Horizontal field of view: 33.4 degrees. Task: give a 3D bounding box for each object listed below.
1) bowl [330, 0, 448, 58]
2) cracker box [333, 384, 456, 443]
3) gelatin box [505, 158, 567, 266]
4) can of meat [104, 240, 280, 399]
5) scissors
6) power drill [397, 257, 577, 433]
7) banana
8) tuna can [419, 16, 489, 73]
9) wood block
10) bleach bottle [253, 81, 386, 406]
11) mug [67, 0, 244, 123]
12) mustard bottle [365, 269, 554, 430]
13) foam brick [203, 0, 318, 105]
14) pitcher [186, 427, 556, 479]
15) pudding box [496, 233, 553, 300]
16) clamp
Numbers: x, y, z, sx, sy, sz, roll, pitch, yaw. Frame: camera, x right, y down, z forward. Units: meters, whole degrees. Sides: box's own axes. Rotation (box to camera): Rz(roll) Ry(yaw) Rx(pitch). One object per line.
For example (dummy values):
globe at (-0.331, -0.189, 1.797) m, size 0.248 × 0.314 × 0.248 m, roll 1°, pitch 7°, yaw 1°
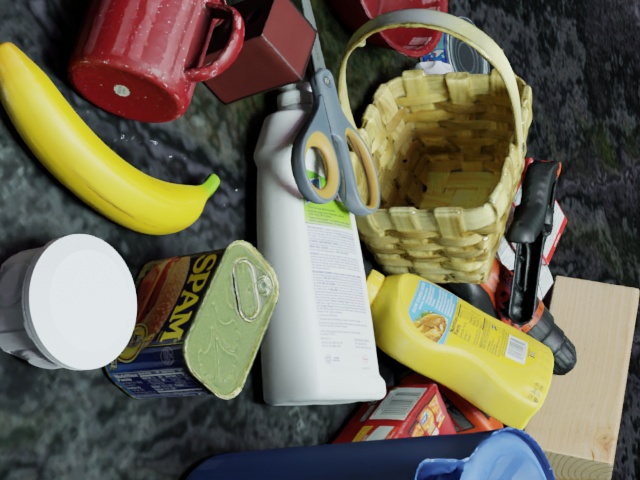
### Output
bowl at (0.051, -0.238, 0.963) m, size 0.161 × 0.055 × 0.162 m, roll 15°, pitch 71°, yaw -50°
cracker box at (0.071, 0.250, 0.871) m, size 0.164 × 0.072 × 0.213 m, roll -45°, pitch 118°, yaw -47°
gelatin box at (0.211, -0.028, 1.084) m, size 0.089 × 0.030 × 0.073 m, roll 55°, pitch 44°, yaw -23°
can of meat at (-0.085, 0.055, 0.700) m, size 0.057 × 0.084 × 0.102 m, roll 48°, pitch 48°, yaw -35°
scissors at (-0.007, -0.110, 0.812) m, size 0.096 × 0.016 × 0.202 m, roll -22°, pitch 91°, yaw -50°
power drill at (0.160, 0.110, 1.001) m, size 0.184 × 0.057 × 0.187 m, roll 44°, pitch 46°, yaw -13°
banana at (-0.140, -0.051, 0.695) m, size 0.197 × 0.037 × 0.069 m, roll 35°, pitch 40°, yaw -44°
tuna can at (0.137, -0.182, 1.079) m, size 0.086 × 0.034 × 0.086 m, roll 15°, pitch 71°, yaw -50°
wood block at (0.271, 0.151, 1.112) m, size 0.090 × 0.091 × 0.206 m, roll 77°, pitch 27°, yaw -53°
bleach bottle at (-0.005, 0.001, 0.835) m, size 0.102 × 0.068 × 0.251 m, roll 11°, pitch 72°, yaw -52°
mug at (-0.105, -0.129, 0.695) m, size 0.093 × 0.117 × 0.081 m, roll 56°, pitch 44°, yaw -61°
mustard bottle at (0.099, 0.079, 0.892) m, size 0.191 × 0.058 × 0.096 m, roll 30°, pitch 33°, yaw 1°
foam brick at (-0.051, -0.144, 0.794) m, size 0.051 × 0.078 × 0.053 m, roll 43°, pitch 49°, yaw -37°
pitcher at (0.028, 0.196, 0.684) m, size 0.144 × 0.243 × 0.149 m, roll -13°, pitch 93°, yaw -52°
pudding box at (0.195, 0.023, 1.107) m, size 0.089 × 0.039 × 0.113 m, roll -45°, pitch 114°, yaw -47°
clamp at (0.197, -0.021, 0.987) m, size 0.120 × 0.039 × 0.171 m, roll 82°, pitch 20°, yaw -54°
